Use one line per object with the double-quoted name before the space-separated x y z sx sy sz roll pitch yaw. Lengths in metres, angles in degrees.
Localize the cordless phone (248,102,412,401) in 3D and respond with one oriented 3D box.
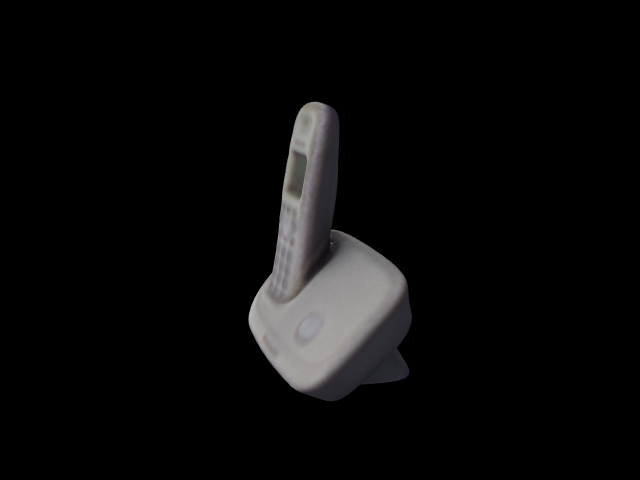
"cordless phone" 0.004 0.001 0.400 0.094 0.185 0.147 -8 19 -24
